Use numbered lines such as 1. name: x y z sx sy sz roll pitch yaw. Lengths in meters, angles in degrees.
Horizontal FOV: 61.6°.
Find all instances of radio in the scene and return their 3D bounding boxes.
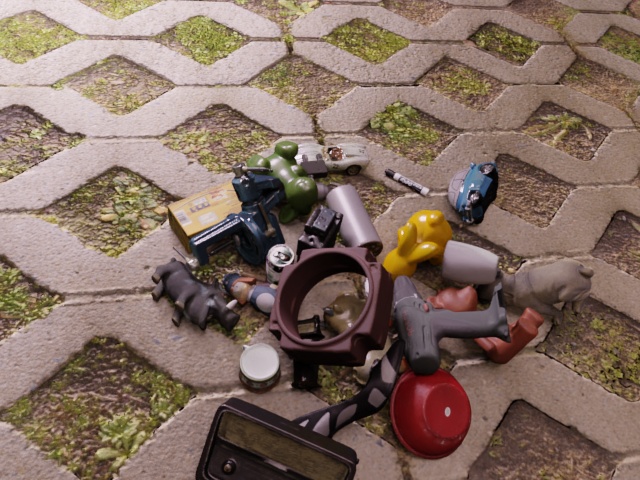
1. radio: -0.069 0.349 0.831 0.230 0.073 0.131 22 88 8

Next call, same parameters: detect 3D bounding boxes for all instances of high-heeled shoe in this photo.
1. high-heeled shoe: 0.041 0.259 0.914 0.145 0.086 0.248 24 75 10

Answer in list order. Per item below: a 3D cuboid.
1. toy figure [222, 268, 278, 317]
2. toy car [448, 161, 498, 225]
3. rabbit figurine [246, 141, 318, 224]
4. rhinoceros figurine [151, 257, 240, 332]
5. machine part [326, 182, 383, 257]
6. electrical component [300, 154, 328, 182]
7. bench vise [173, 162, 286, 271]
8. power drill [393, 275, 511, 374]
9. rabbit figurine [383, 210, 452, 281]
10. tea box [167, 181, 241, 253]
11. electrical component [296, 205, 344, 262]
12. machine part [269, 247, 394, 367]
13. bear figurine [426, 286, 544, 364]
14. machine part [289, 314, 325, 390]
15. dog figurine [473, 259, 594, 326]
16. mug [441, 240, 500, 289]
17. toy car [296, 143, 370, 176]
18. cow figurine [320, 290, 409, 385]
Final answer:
1. toy figure: -0.125 0.105 1.053 0.155 0.057 0.064 23 70 6
2. toy car: 0.364 -0.117 1.297 0.103 0.109 0.161 18 60 32
3. rabbit figurine: -0.069 -0.111 1.174 0.121 0.158 0.170 -25 41 -24
4. rhinoceros figurine: -0.238 0.111 1.030 0.190 0.073 0.112 36 44 20
5. machine part: 0.075 -0.038 1.191 0.079 0.079 0.243 -10 54 -17
6. electrical component: -0.012 -0.163 1.247 0.063 0.021 0.094 -6 54 -11
7. bench vise: -0.166 -0.028 1.060 0.240 0.223 0.129 -34 41 -29
8. power drill: 0.237 0.133 0.987 0.207 0.085 0.232 -6 38 13
9. rabbit figurine: 0.203 0.025 1.135 0.173 0.162 0.122 -43 81 -15
10. tea box: -0.229 -0.053 1.155 0.170 0.068 0.098 -24 61 -27
11. electrical component: -0.002 -0.003 1.114 0.058 0.134 0.115 23 54 8
12. machine part: 0.020 0.114 0.950 0.201 0.087 0.201 -2 60 26
13. bear figurine: 0.320 0.145 1.064 0.196 0.132 0.120 46 26 19
14. machine part: -0.030 0.209 0.993 0.084 0.039 0.139 -13 57 11
15. dog figurine: 0.433 0.085 1.103 0.191 0.172 0.121 15 40 -7
16. mug: 0.306 0.062 1.096 0.107 0.109 0.081 10 27 22
17. toy car: 0.022 -0.201 1.321 0.202 0.056 0.073 -2 53 -12
18. cow figurine: 0.074 0.183 1.018 0.127 0.085 0.195 -6 55 -21
